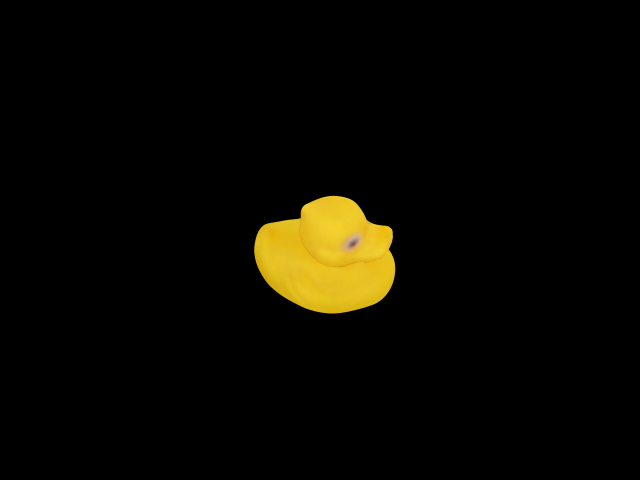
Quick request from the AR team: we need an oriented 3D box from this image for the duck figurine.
[{"bbox_3d":[0.004,0.001,0.400,0.104,0.086,0.077,11,60,7],"label":"duck figurine"}]
